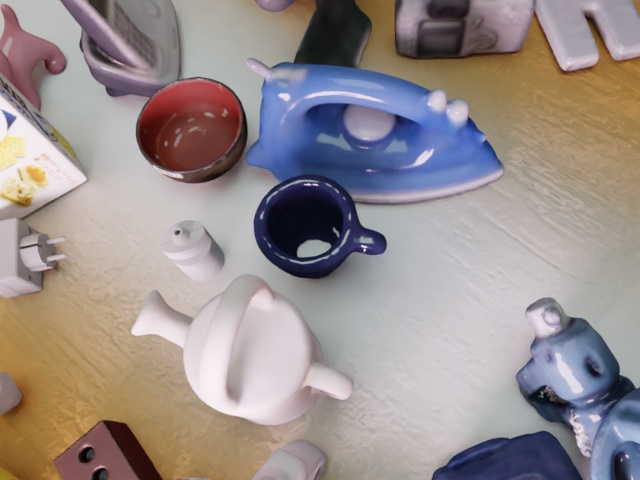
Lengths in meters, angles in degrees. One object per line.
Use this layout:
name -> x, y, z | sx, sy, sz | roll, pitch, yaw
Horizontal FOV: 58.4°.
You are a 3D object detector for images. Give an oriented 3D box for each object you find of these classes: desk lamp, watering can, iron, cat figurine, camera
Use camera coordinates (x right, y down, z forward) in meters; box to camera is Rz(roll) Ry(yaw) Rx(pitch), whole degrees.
desk lamp -> 0.281, -0.317, 0.557 | 0.118, 0.214, 0.203 | -14, 68, 1
watering can -> -0.062, 0.087, 0.449 | 0.172, 0.194, 0.101 | -4, 69, 5
iron -> 0.054, -0.114, 0.541 | 0.258, 0.141, 0.119 | 8, 70, 9
cat figurine -> -0.356, -0.197, 0.629 | 0.067, 0.118, 0.128 | 13, 71, 11
camera -> 0.152, -0.282, 0.617 | 0.143, 0.101, 0.137 | -1, 69, 6

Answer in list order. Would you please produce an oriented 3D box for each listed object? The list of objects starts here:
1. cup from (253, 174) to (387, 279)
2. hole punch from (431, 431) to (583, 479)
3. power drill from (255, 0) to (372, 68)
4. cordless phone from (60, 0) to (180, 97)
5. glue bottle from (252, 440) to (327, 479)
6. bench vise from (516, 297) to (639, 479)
cup -> 0.005, 0.002, 0.528 | 0.117, 0.095, 0.092 | 14, 71, 11
hole punch -> 0.149, 0.204, 0.438 | 0.108, 0.091, 0.101 | -22, 68, -2
power drill -> 0.003, -0.256, 0.565 | 0.075, 0.208, 0.230 | 14, 71, 11
cordless phone -> -0.218, -0.251, 0.598 | 0.094, 0.185, 0.147 | -11, 68, 2
glue bottle -> -0.030, 0.185, 0.419 | 0.037, 0.173, 0.078 | 22, 73, 14
bench vise -> 0.216, 0.131, 0.389 | 0.207, 0.220, 0.121 | 36, 77, 17
